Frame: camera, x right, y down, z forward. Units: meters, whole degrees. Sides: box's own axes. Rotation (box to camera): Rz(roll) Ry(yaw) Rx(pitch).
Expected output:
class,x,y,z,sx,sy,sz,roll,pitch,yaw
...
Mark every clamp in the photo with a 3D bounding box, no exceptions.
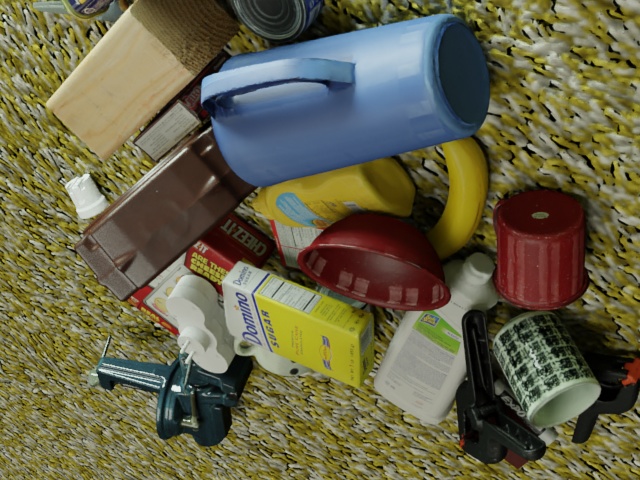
class,x,y,z,sx,sy,sz,roll,pitch,yaw
clamp,0.175,0.174,1.139,0.210,0.036,0.164,103,150,-68
clamp,0.292,0.171,1.156,0.120,0.039,0.172,40,149,-16

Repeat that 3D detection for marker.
class,x,y,z,sx,sy,sz,roll,pitch,yaw
marker,0.223,0.186,1.222,0.121,0.020,0.020,45,143,7

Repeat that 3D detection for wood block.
class,x,y,z,sx,sy,sz,roll,pitch,yaw
wood block,-0.184,-0.176,1.089,0.090,0.090,0.207,45,141,-13

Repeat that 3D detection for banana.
class,x,y,z,sx,sy,sz,roll,pitch,yaw
banana,0.133,-0.039,1.065,0.070,0.037,0.198,38,145,31

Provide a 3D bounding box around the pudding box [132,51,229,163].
class,x,y,z,sx,sy,sz,roll,pitch,yaw
pudding box,-0.138,-0.138,1.119,0.039,0.090,0.114,44,142,-10

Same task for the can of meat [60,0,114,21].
class,x,y,z,sx,sy,sz,roll,pitch,yaw
can of meat,-0.229,-0.283,1.056,0.084,0.057,0.102,-25,100,46

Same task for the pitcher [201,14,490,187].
class,x,y,z,sx,sy,sz,roll,pitch,yaw
pitcher,0.021,-0.130,0.970,0.243,0.149,0.145,-8,120,38

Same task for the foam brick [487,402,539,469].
class,x,y,z,sx,sy,sz,roll,pitch,yaw
foam brick,0.221,0.219,1.248,0.078,0.051,0.053,35,141,1

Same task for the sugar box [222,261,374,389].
class,x,y,z,sx,sy,sz,roll,pitch,yaw
sugar box,-0.025,0.095,1.201,0.176,0.048,0.093,18,137,21

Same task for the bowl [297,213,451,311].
class,x,y,z,sx,sy,sz,roll,pitch,yaw
bowl,0.060,0.017,1.090,0.162,0.055,0.162,15,159,6

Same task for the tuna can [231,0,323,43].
class,x,y,z,sx,sy,sz,roll,pitch,yaw
tuna can,-0.042,-0.229,0.998,0.086,0.033,0.086,21,139,19

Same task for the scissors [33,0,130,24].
class,x,y,z,sx,sy,sz,roll,pitch,yaw
scissors,-0.222,-0.231,1.147,0.202,0.016,0.096,-3,128,39

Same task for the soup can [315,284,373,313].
class,x,y,z,sx,sy,sz,roll,pitch,yaw
soup can,0.029,0.097,1.254,0.069,0.068,0.102,18,137,22

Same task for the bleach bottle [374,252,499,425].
class,x,y,z,sx,sy,sz,roll,pitch,yaw
bleach bottle,0.141,0.104,1.183,0.102,0.068,0.251,29,139,6

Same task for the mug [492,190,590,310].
class,x,y,z,sx,sy,sz,roll,pitch,yaw
mug,0.203,0.000,1.018,0.117,0.093,0.081,50,155,49

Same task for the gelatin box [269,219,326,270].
class,x,y,z,sx,sy,sz,roll,pitch,yaw
gelatin box,-0.008,0.002,1.214,0.089,0.030,0.073,11,134,29

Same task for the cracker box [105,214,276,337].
class,x,y,z,sx,sy,sz,roll,pitch,yaw
cracker box,-0.169,0.030,1.332,0.164,0.072,0.214,35,141,-2

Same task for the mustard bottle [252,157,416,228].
class,x,y,z,sx,sy,sz,roll,pitch,yaw
mustard bottle,0.000,-0.049,1.127,0.192,0.058,0.096,-7,152,42
